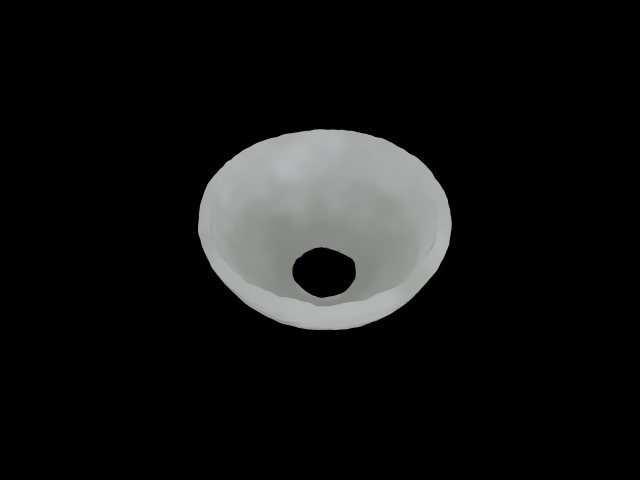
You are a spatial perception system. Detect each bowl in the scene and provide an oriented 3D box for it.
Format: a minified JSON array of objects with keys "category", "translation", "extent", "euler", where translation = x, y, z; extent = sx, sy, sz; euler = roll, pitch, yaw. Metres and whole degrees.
[{"category":"bowl","translation":[0.004,0.001,0.400],"extent":[0.167,0.075,0.167],"euler":[0,50,0]}]
